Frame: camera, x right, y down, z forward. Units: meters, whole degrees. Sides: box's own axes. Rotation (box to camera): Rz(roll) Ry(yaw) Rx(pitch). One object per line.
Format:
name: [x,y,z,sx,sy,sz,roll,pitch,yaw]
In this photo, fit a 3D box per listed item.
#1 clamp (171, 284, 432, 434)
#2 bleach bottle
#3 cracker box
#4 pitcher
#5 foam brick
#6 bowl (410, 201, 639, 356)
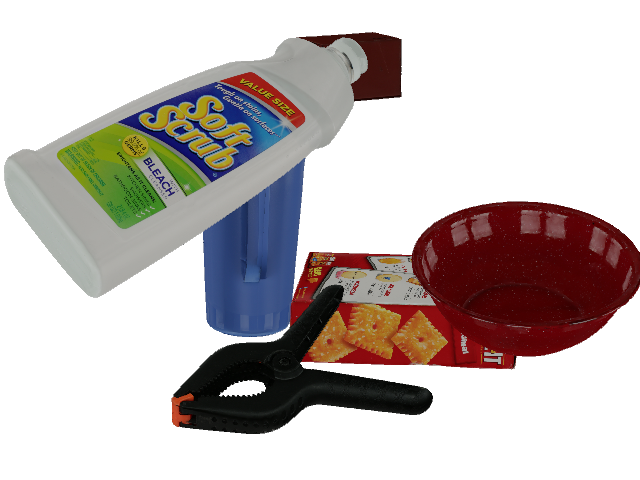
clamp: [-0.021,0.118,0.897,0.209,0.036,0.165,-21,43,-29]
bleach bottle: [-0.073,-0.070,0.701,0.250,0.102,0.068,-36,-9,-25]
cracker box: [0.084,0.069,1.073,0.214,0.072,0.164,2,16,5]
pitcher: [-0.087,-0.005,1.332,0.145,0.243,0.148,12,16,36]
foam brick: [0.024,-0.148,0.914,0.078,0.051,0.053,-8,20,-24]
bowl: [0.146,0.034,0.768,0.162,0.055,0.162,-2,32,1]
